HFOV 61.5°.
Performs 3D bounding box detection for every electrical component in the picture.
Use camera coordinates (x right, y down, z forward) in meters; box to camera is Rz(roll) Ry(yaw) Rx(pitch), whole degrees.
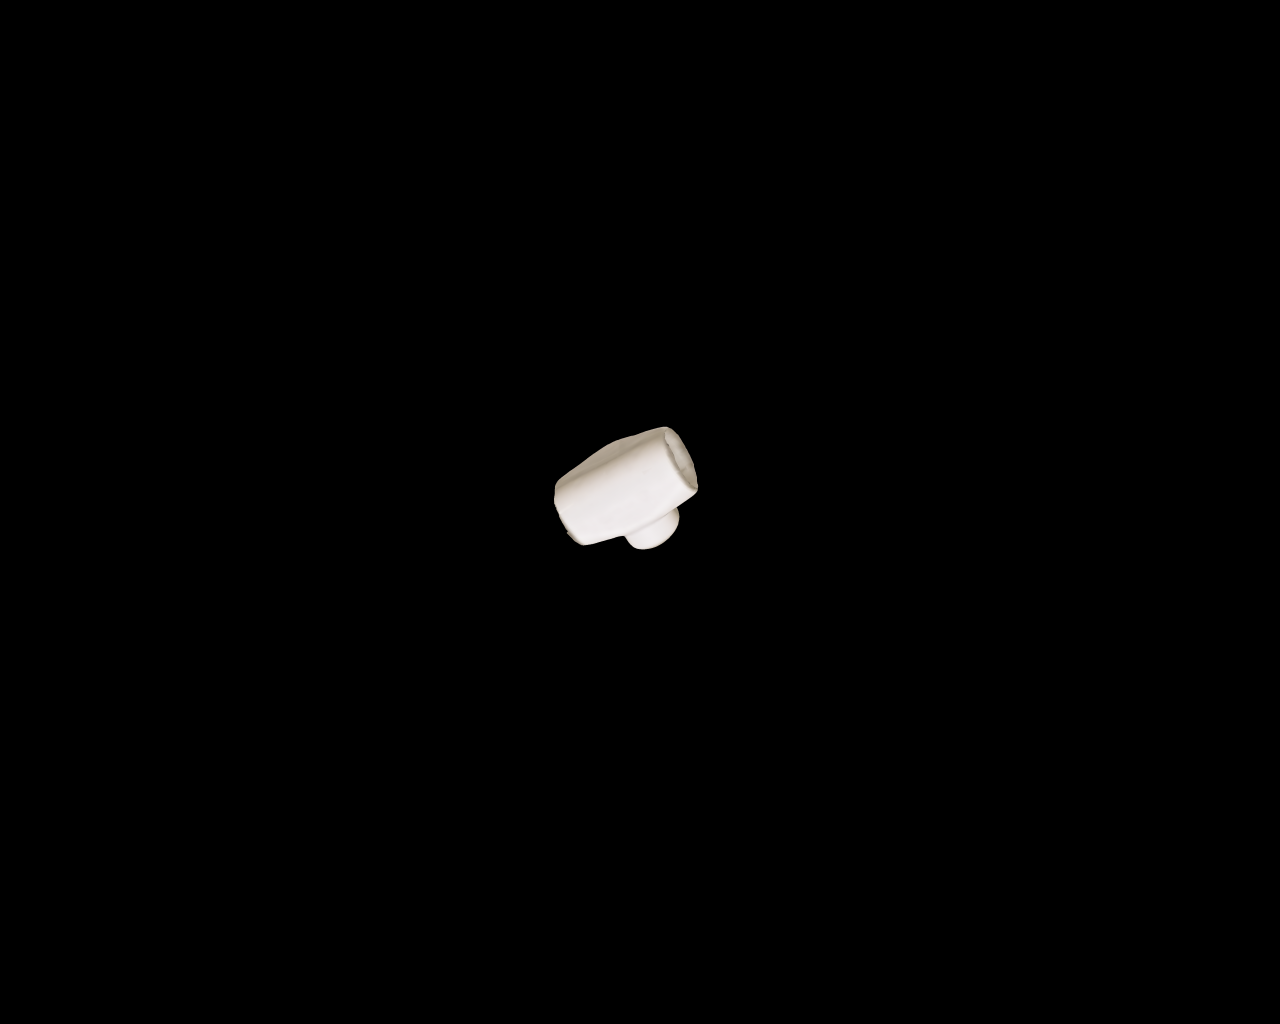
[{"bbox_3d":[0.001,-0.003,0.650,0.077,0.079,0.044,-26,30,17],"label":"electrical component"}]
